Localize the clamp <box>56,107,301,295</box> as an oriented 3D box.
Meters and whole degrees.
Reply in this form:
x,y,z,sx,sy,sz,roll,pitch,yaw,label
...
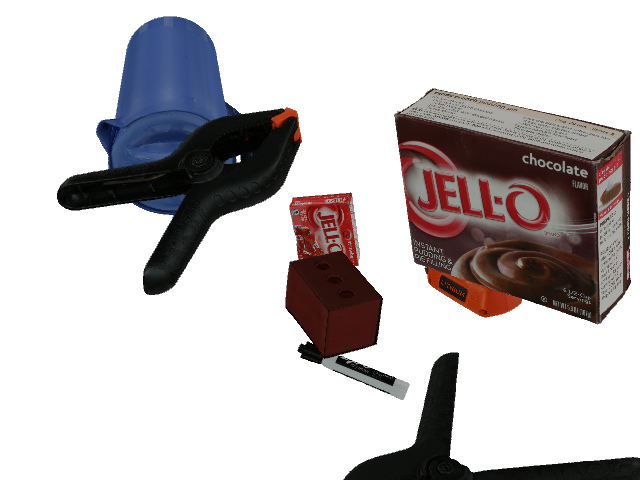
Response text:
x,y,z,sx,sy,sz,roll,pitch,yaw,label
-0.090,-0.043,0.724,0.120,0.039,0.171,35,57,24,clamp

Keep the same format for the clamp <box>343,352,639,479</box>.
x,y,z,sx,sy,sz,roll,pitch,yaw,label
0.073,0.146,0.659,0.209,0.036,0.165,-23,37,-29,clamp

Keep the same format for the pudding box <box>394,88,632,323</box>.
x,y,z,sx,sy,sz,roll,pitch,yaw,label
0.093,-0.019,0.520,0.114,0.090,0.039,17,43,36,pudding box

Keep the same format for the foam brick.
x,y,z,sx,sy,sz,roll,pitch,yaw,label
0.010,0.053,0.901,0.052,0.051,0.078,-13,36,-24,foam brick

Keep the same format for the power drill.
x,y,z,sx,sy,sz,roll,pitch,yaw,label
0.157,-0.024,1.032,0.057,0.188,0.185,-16,27,-25,power drill

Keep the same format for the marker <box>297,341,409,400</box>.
x,y,z,sx,sy,sz,roll,pitch,yaw,label
0.033,0.134,1.108,0.121,0.020,0.020,22,3,8,marker

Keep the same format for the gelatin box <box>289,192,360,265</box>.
x,y,z,sx,sy,sz,roll,pitch,yaw,label
0.006,-0.011,1.283,0.073,0.089,0.030,-3,29,11,gelatin box

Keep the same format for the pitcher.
x,y,z,sx,sy,sz,roll,pitch,yaw,label
-0.157,-0.146,1.199,0.145,0.149,0.243,-17,39,6,pitcher
